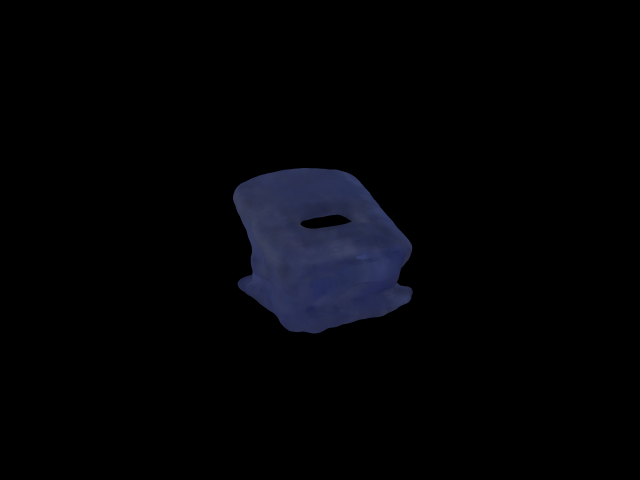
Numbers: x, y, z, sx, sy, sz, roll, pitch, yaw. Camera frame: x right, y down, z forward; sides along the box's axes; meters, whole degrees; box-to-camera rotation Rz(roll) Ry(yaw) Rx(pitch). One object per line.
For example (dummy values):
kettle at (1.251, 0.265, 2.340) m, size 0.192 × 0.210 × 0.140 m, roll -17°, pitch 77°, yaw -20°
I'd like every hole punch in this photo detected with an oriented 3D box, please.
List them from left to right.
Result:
hole punch at (0.004, 0.001, 0.400) m, size 0.109 × 0.091 × 0.100 m, roll -11°, pitch 21°, yaw -30°
